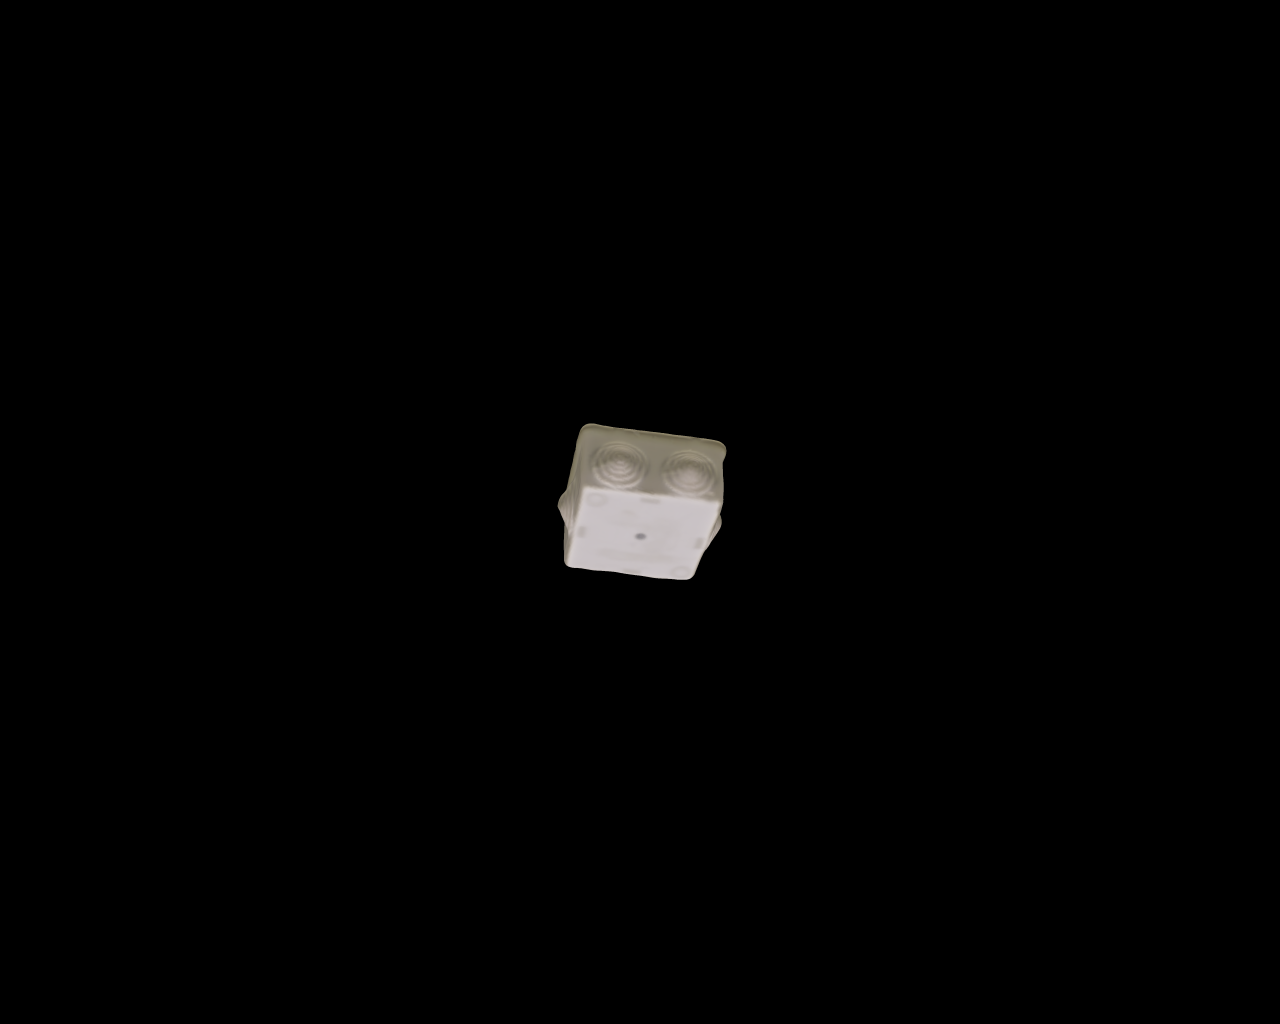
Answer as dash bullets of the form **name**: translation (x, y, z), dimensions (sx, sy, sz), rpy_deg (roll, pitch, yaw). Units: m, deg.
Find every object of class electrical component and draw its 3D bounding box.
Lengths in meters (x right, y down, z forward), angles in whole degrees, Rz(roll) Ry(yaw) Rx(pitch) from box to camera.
- **electrical component**: translation (0.001, -0.003, 0.650), dimensions (0.100, 0.048, 0.099), rpy_deg (7, -39, -9)
